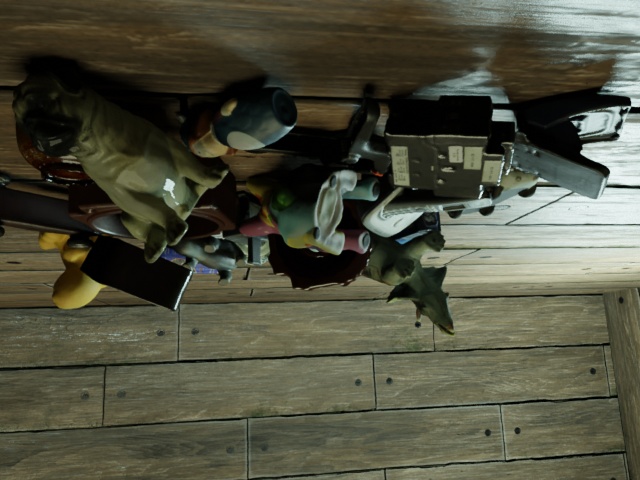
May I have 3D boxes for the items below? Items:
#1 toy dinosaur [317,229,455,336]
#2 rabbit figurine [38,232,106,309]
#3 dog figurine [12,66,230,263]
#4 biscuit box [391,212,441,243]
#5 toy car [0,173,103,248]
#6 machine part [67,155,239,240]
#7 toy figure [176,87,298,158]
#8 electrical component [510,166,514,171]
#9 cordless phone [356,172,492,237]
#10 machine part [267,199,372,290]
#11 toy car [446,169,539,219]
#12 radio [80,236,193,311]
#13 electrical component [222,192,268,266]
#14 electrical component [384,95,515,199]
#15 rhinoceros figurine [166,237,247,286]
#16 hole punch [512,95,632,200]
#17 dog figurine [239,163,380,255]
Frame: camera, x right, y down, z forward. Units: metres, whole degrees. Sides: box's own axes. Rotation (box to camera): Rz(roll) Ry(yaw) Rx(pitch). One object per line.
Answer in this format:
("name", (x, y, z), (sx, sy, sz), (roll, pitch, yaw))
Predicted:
("toy dinosaur", (0.085, 0.026, 0.982), (0.405, 0.131, 0.192), (26, 157, 4))
("rabbit figurine", (-0.436, 0.042, 0.984), (0.162, 0.173, 0.122), (13, 157, -39))
("dog figurine", (-0.212, -0.081, 0.552), (0.190, 0.121, 0.172), (37, 148, -16))
("biscuit box", (0.150, -0.021, 1.054), (0.059, 0.063, 0.203), (5, 166, -29))
("toy car", (-0.417, -0.039, 0.799), (0.053, 0.089, 0.202), (-10, 167, 32))
("machine part", (-0.227, -0.057, 0.754), (0.202, 0.087, 0.201), (-5, 168, 4))
("toy figure", (-0.095, -0.118, 0.561), (0.155, 0.058, 0.064), (-9, 129, 37))
("electrical component", (0.204, -0.102, 0.712), (0.078, 0.045, 0.102), (-1, 168, -12))
("cordless phone", (0.157, -0.054, 0.775), (0.184, 0.088, 0.146), (0, 170, 25))
("machine part", (-0.002, -0.003, 0.858), (0.179, 0.179, 0.056), (-4, 171, 7))
("toy car", (0.261, -0.075, 0.834), (0.073, 0.056, 0.201), (-6, 171, -14))
("radio", (-0.300, 0.050, 0.869), (0.131, 0.073, 0.230), (28, 170, -27))
("electrical component", (-0.123, -0.015, 0.895), (0.048, 0.119, 0.074), (-9, 169, 27))
("electrical component", (0.141, -0.099, 0.586), (0.134, 0.058, 0.114), (5, 154, 13))
("rhinoceros figurine", (-0.215, 0.004, 0.951), (0.190, 0.112, 0.073), (30, 113, -34))
("hole punch", (0.282, -0.115, 0.611), (0.116, 0.092, 0.142), (26, -177, 24))
("dog figurine", (-0.043, -0.043, 0.729), (0.219, 0.108, 0.191), (6, 180, 37))
